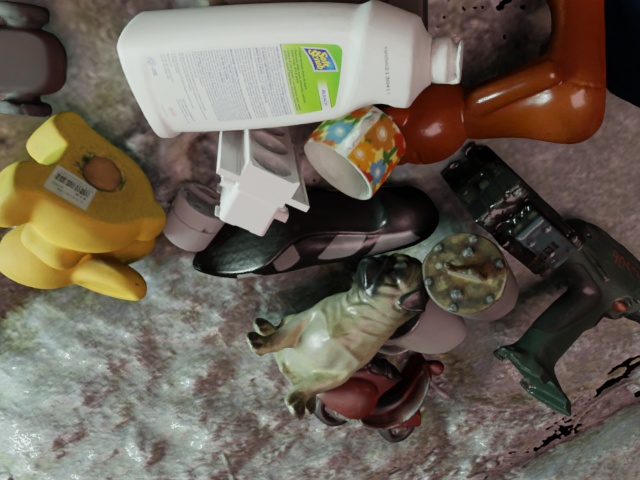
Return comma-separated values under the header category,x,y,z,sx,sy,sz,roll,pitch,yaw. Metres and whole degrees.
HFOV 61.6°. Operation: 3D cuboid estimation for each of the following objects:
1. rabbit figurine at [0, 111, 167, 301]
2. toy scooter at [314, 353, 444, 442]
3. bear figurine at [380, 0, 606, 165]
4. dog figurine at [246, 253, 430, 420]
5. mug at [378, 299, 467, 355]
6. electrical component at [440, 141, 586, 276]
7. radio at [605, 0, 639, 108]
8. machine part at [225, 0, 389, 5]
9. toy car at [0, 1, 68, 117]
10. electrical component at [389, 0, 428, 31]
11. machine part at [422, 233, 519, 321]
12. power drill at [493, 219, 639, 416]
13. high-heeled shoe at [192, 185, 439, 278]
category,x,y,z,sx,sy,sz,roll,pitch,yaw
rabbit figurine,-0.231,-0.011,0.505,0.173,0.122,0.162,-36,131,29
toy scooter,0.080,0.187,0.684,0.183,0.075,0.135,29,113,-27
bear figurine,0.147,-0.134,0.488,0.196,0.132,0.120,0,164,24
dog figurine,0.033,0.093,0.596,0.190,0.172,0.121,-34,93,-2
mug,0.116,0.102,0.635,0.107,0.081,0.109,26,113,-33
electrical component,0.194,-0.028,0.534,0.115,0.134,0.058,31,113,-27
radio,0.273,-0.209,0.435,0.073,0.131,0.229,-31,121,9
machine part,-0.010,-0.226,0.378,0.179,0.056,0.179,10,143,8
toy car,-0.307,-0.146,0.424,0.202,0.053,0.089,1,106,-9
electrical component,0.070,-0.189,0.469,0.078,0.045,0.102,0,123,24
machine part,0.160,0.044,0.556,0.079,0.079,0.243,-36,159,13
power drill,0.318,0.102,0.638,0.207,0.086,0.232,-47,113,-2
high-heeled shoe,-0.001,-0.002,0.574,0.249,0.086,0.145,-19,156,22
